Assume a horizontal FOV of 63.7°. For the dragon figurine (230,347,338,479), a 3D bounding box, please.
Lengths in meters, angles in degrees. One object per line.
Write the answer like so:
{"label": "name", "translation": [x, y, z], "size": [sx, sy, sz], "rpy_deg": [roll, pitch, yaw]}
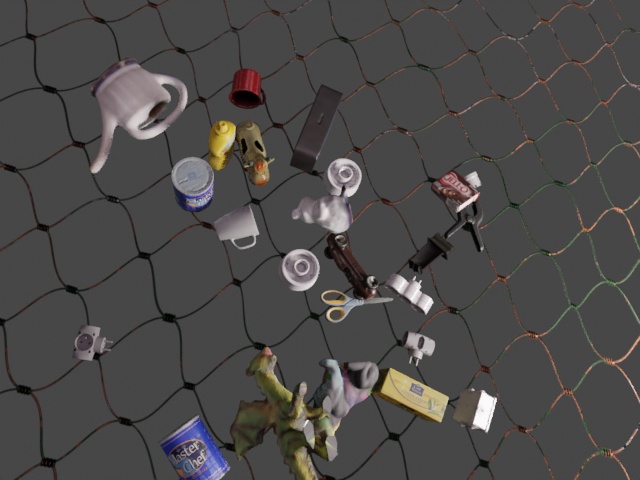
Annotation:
{"label": "dragon figurine", "translation": [-0.097, 0.455, 1.188], "size": [0.241, 0.416, 0.121], "rpy_deg": [-14, -19, 26]}

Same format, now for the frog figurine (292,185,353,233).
{"label": "frog figurine", "translation": [0.004, -0.070, 1.389], "size": [0.159, 0.124, 0.136], "rpy_deg": [-16, -10, 0]}

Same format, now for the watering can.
{"label": "watering can", "translation": [-0.527, -0.350, 1.383], "size": [0.352, 0.225, 0.102], "rpy_deg": [-43, -6, -20]}
